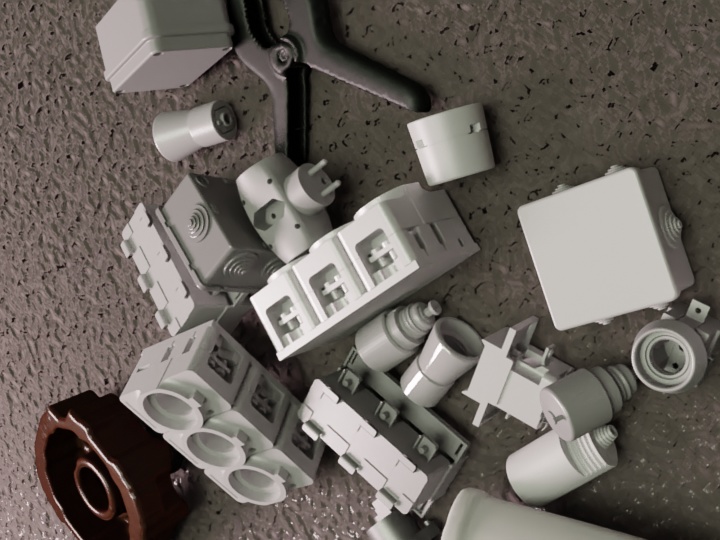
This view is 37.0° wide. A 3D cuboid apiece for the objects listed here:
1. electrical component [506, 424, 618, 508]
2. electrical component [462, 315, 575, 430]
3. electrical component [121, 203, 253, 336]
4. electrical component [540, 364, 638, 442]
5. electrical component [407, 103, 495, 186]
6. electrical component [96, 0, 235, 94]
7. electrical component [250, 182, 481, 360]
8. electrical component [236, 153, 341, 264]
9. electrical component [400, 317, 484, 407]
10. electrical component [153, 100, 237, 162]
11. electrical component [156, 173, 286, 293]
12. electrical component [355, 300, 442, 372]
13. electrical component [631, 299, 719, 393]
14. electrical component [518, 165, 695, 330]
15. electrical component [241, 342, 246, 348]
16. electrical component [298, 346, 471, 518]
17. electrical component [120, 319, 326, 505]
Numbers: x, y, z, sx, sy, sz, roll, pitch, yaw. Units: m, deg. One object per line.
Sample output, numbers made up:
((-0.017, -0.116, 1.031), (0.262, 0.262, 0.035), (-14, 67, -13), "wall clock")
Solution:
((0.148, 0.131, 0.760), (0.081, 0.043, 0.043), (-39, 76, 33), "electrical component")
((0.116, 0.079, 0.773), (0.064, 0.042, 0.081), (29, 115, 26), "electrical component")
((-0.150, -0.001, 0.912), (0.078, 0.063, 0.121), (-52, 55, 30), "electrical component")
((0.159, 0.085, 0.728), (0.040, 0.078, 0.040), (58, 164, 27), "electrical component")
((0.067, -0.089, 0.768), (0.055, 0.055, 0.047), (-13, 95, 36), "electrical component")
((-0.159, -0.189, 0.874), (0.113, 0.078, 0.057), (-18, 85, 58), "electrical component")
((0.000, 0.000, 0.809), (0.150, 0.089, 0.061), (-35, 79, 34), "electrical component")
((-0.046, -0.056, 0.826), (0.079, 0.043, 0.077), (-34, 86, 36), "electrical component")
((0.059, 0.073, 0.812), (0.044, 0.044, 0.065), (48, 126, 18), "electrical component")
((-0.138, -0.120, 0.913), (0.065, 0.044, 0.044), (-12, 92, 31), "electrical component")
((-0.103, -0.030, 0.869), (0.048, 0.100, 0.099), (-49, 59, 27), "electrical component")
((0.031, 0.047, 0.827), (0.078, 0.040, 0.040), (-37, 77, 34), "electrical component")
((0.206, 0.052, 0.696), (0.048, 0.055, 0.066), (29, 114, 28), "electrical component")
((0.165, -0.015, 0.716), (0.100, 0.048, 0.099), (-19, 88, 36), "electrical component")
((-0.135, 0.090, 0.951), (0.081, 0.042, 0.063), (20, 113, 31), "electrical component")
((0.015, 0.129, 0.839), (0.121, 0.063, 0.078), (39, 119, 23), "electrical component")
((-0.109, 0.122, 0.879), (0.089, 0.061, 0.150), (-23, 122, 36), "electrical component")
